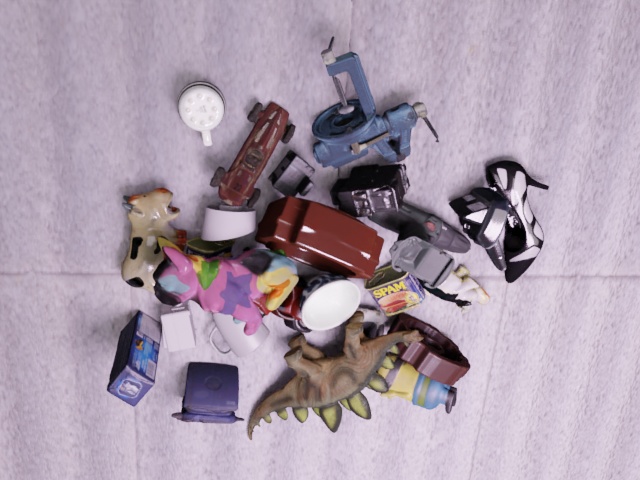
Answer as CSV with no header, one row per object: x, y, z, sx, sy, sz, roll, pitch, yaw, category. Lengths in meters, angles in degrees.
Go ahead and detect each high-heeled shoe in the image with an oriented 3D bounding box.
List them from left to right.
0.380,-0.035,1.103,0.145,0.086,0.248,11,101,-12,high-heeled shoe

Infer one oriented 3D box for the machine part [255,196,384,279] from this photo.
-0.002,-0.003,0.966,0.201,0.201,0.087,22,80,-18,machine part

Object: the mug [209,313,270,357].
-0.173,0.172,1.066,0.109,0.081,0.107,-33,101,10,mug

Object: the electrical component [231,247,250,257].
-0.137,0.062,1.060,0.063,0.021,0.094,-31,112,0,electrical component

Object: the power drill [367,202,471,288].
0.200,0.002,1.010,0.232,0.207,0.086,27,121,-7,power drill

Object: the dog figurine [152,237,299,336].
-0.168,0.052,0.901,0.219,0.109,0.191,42,86,-27,dog figurine

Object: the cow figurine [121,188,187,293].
-0.309,-0.004,0.974,0.127,0.086,0.194,16,105,-22,cow figurine

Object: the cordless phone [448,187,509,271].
0.338,-0.004,1.064,0.089,0.147,0.184,-25,108,5,cordless phone

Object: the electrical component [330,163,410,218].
0.090,-0.092,0.991,0.134,0.115,0.058,-5,118,22,electrical component

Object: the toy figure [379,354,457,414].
0.202,0.305,1.150,0.180,0.082,0.089,12,83,22,toy figure

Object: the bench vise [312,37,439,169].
0.074,-0.231,0.942,0.224,0.129,0.240,-16,130,13,bench vise

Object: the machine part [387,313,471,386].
0.222,0.226,1.112,0.179,0.179,0.056,26,104,-18,machine part

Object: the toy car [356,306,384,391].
0.084,0.236,1.145,0.073,0.056,0.201,10,109,-8,toy car

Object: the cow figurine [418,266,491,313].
0.280,0.102,1.132,0.167,0.068,0.098,39,103,-17,cow figurine

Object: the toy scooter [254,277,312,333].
-0.063,0.104,1.053,0.184,0.075,0.135,19,90,-34,toy scooter

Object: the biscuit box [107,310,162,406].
-0.332,0.208,0.973,0.059,0.203,0.063,39,99,-22,biscuit box

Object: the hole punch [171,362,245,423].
-0.219,0.308,1.081,0.142,0.116,0.092,11,98,-15,hole punch

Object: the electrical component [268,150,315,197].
-0.049,-0.113,0.968,0.047,0.119,0.075,36,101,-20,electrical component

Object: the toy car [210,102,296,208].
-0.116,-0.153,0.956,0.089,0.053,0.202,32,83,-16,toy car

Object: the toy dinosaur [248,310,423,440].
0.007,0.285,1.087,0.471,0.105,0.198,-27,96,25,toy dinosaur
